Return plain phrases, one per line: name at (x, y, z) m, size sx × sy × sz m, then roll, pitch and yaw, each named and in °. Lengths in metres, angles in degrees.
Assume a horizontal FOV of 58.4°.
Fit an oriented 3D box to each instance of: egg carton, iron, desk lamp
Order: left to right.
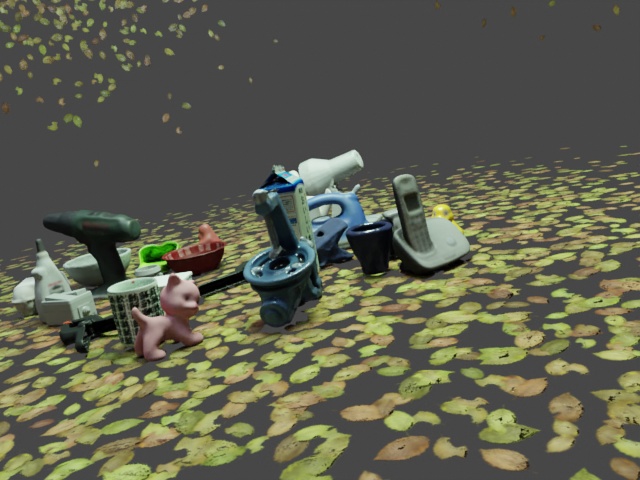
egg carton at (-0.641, 0.122, 1.325) m, size 0.107 × 0.069 × 0.150 m, roll -13°, pitch 12°, yaw -12°
iron at (-0.003, -0.045, 1.396) m, size 0.258 × 0.141 × 0.118 m, roll -11°, pitch 12°, yaw -5°
desk lamp at (0.056, -0.137, 1.608) m, size 0.202 × 0.214 × 0.118 m, roll -6°, pitch 12°, yaw 19°

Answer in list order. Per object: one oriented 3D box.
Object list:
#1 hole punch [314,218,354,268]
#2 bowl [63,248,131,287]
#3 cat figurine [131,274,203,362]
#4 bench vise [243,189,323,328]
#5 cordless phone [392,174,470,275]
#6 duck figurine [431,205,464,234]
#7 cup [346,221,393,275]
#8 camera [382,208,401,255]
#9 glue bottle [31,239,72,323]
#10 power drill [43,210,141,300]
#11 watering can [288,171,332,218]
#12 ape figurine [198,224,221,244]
hole punch at (0.012, 0.005, 1.268) m, size 0.101 × 0.091 × 0.108 m, roll -14°, pitch 12°, yaw -17°
bowl at (-0.560, 0.076, 1.463) m, size 0.167 × 0.075 × 0.167 m, roll -10°, pitch 12°, yaw 2°
cat figurine at (-0.236, 0.112, 0.900) m, size 0.128 × 0.118 × 0.067 m, roll -21°, pitch 15°, yaw -41°
bench vise at (-0.070, 0.015, 0.966) m, size 0.121 × 0.220 × 0.207 m, roll -10°, pitch 12°, yaw 1°
cordless phone at (0.201, -0.038, 1.074) m, size 0.148 × 0.185 × 0.093 m, roll -19°, pitch 15°, yaw -36°
duck figurine at (0.271, -0.036, 1.250) m, size 0.077 × 0.086 × 0.105 m, roll -4°, pitch 13°, yaw 28°
cup at (0.096, 0.017, 1.125) m, size 0.092 × 0.095 × 0.117 m, roll -14°, pitch 12°, yaw -18°
camera at (0.149, -0.016, 1.224) m, size 0.137 × 0.101 × 0.143 m, roll -11°, pitch 12°, yaw -3°
glue bottle at (-0.567, 0.082, 1.198) m, size 0.037 × 0.173 × 0.078 m, roll -5°, pitch 13°, yaw 24°
power drill at (-0.512, 0.029, 1.313) m, size 0.229 × 0.208 × 0.076 m, roll -8°, pitch 12°, yaw 13°
watering can at (-0.045, -0.089, 1.512) m, size 0.173 × 0.194 × 0.100 m, roll -18°, pitch 14°, yaw -31°
ape figurine at (-0.307, 0.000, 1.566) m, size 0.075 × 0.092 × 0.078 m, roll -2°, pitch 14°, yaw 34°
